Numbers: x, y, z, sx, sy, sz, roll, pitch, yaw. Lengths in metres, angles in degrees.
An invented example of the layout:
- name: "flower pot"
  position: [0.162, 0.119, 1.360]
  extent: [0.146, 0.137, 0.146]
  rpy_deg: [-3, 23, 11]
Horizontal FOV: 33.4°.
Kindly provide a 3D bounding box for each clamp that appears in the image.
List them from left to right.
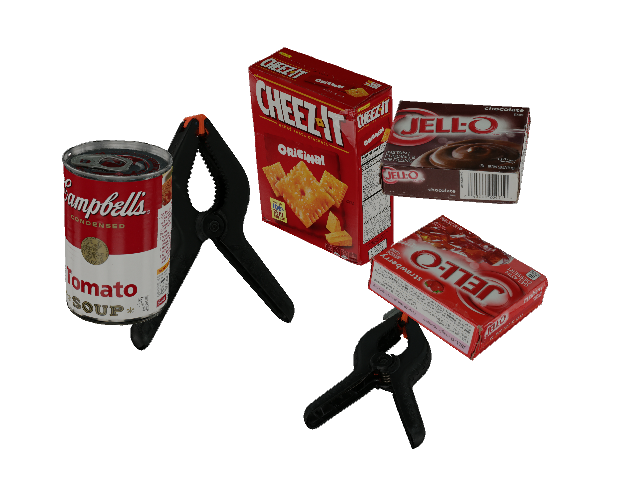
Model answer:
- name: "clamp"
  position: [-0.096, -0.008, 0.976]
  extent: [0.164, 0.210, 0.036]
  rpy_deg: [0, 0, -34]
- name: "clamp"
  position: [0.072, 0.138, 1.062]
  extent: [0.120, 0.039, 0.171]
  rpy_deg: [18, 48, 23]

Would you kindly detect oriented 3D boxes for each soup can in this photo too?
- name: "soup can"
  position: [-0.130, -0.006, 0.682]
  extent: [0.068, 0.102, 0.068]
  rpy_deg: [4, 24, -2]

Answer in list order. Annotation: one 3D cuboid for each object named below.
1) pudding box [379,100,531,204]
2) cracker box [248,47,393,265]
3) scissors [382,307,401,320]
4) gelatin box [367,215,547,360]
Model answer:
- name: "pudding box"
  position: [0.111, -0.074, 0.876]
  extent: [0.113, 0.039, 0.090]
  rpy_deg: [6, 44, 12]
- name: "cracker box"
  position: [0.001, -0.095, 1.232]
  extent: [0.164, 0.214, 0.072]
  rpy_deg: [26, 45, 34]
- name: "scissors"
  position: [0.124, 0.046, 1.256]
  extent: [0.201, 0.016, 0.096]
  rpy_deg: [-11, 40, -36]
- name: "gelatin box"
  position: [0.087, 0.027, 0.680]
  extent: [0.089, 0.030, 0.073]
  rpy_deg: [34, 45, 30]
